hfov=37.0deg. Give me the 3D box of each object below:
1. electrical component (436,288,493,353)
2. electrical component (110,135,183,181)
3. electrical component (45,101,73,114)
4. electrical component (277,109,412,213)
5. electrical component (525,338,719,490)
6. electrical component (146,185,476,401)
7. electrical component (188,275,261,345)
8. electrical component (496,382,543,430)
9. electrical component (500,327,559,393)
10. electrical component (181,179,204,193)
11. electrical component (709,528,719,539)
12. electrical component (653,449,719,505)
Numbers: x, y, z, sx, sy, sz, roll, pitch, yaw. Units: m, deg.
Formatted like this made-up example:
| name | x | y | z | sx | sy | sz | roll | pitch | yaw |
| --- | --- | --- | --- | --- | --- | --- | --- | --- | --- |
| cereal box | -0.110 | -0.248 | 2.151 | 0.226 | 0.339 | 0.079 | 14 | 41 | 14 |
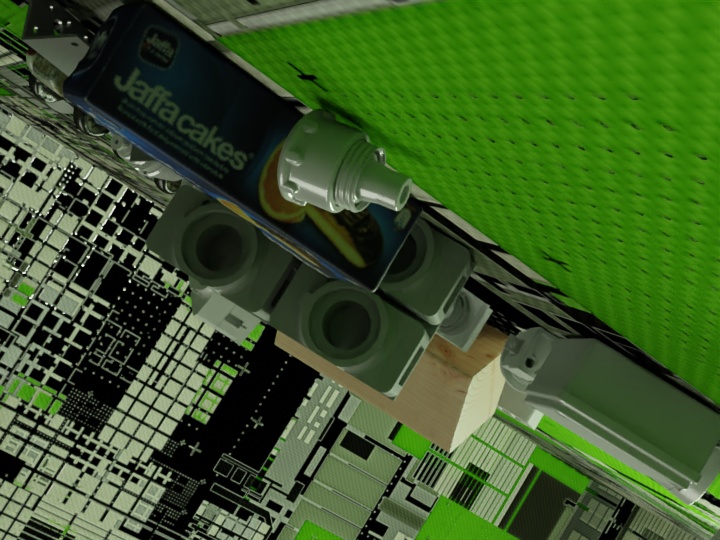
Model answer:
| name | x | y | z | sx | sy | sz | roll | pitch | yaw |
| --- | --- | --- | --- | --- | --- | --- | --- | --- | --- |
| electrical component | 0.062 | 0.028 | 0.872 | 0.081 | 0.042 | 0.064 | 35 | 175 | -32 |
| electrical component | -0.161 | -0.092 | 0.825 | 0.040 | 0.040 | 0.078 | 29 | -170 | 27 |
| electrical component | -0.243 | -0.157 | 0.910 | 0.044 | 0.044 | 0.065 | 33 | 170 | -22 |
| electrical component | -0.006 | -0.047 | 0.523 | 0.062 | 0.048 | 0.048 | 23 | 173 | 18 |
| electrical component | 0.181 | 0.096 | 0.746 | 0.109 | 0.056 | 0.108 | 32 | 175 | 0 |
| electrical component | -0.032 | -0.010 | 0.700 | 0.186 | 0.105 | 0.060 | 30 | 175 | 11 |
| electrical component | -0.120 | -0.012 | 1.034 | 0.062 | 0.089 | 0.150 | 35 | -164 | -26 |
| electrical component | 0.142 | 0.107 | 1.095 | 0.113 | 0.057 | 0.078 | 30 | 175 | 20 |
| electrical component | 0.138 | 0.072 | 0.838 | 0.066 | 0.048 | 0.055 | 32 | 168 | -9 |
| electrical component | -0.098 | -0.059 | 0.844 | 0.063 | 0.078 | 0.121 | 10 | -175 | -24 |
| electrical component | 0.290 | 0.184 | 0.721 | 0.048 | 0.099 | 0.100 | 45 | 174 | -4 |
| electrical component | 0.254 | 0.149 | 0.851 | 0.047 | 0.055 | 0.055 | 34 | 176 | 8 |
